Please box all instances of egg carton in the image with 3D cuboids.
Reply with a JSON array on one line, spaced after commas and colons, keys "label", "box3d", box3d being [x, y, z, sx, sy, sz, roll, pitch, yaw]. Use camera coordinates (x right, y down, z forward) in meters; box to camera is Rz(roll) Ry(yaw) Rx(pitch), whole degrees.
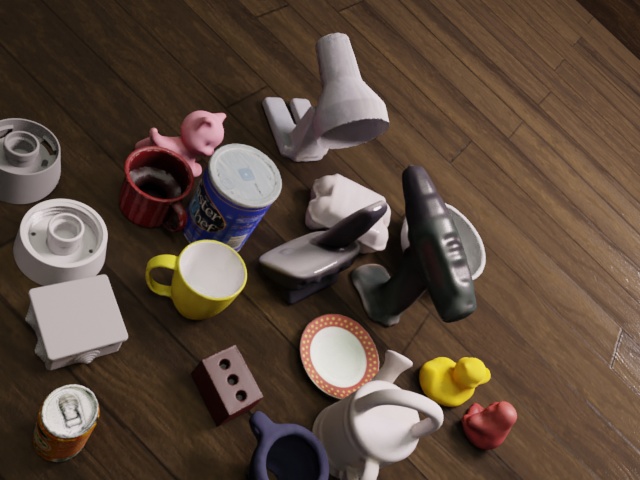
[{"label": "egg carton", "box3d": [0.049, -0.043, 0.961, 0.150, 0.069, 0.107, 24, 50, -16]}]

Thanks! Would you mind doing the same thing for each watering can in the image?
[{"label": "watering can", "box3d": [0.074, 0.221, 0.714, 0.101, 0.193, 0.173, 11, 55, -25]}]

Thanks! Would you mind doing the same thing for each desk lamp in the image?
[{"label": "desk lamp", "box3d": [0.007, -0.221, 0.957, 0.118, 0.213, 0.203, -7, 64, -34]}]

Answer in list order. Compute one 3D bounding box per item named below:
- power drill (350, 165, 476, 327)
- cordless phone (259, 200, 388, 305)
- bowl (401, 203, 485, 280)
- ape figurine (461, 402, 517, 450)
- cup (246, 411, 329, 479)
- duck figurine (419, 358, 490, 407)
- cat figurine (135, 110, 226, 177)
[{"label": "power drill", "box3d": [0.136, 0.033, 0.869, 0.076, 0.208, 0.229, -11, 66, -36]}, {"label": "cordless phone", "box3d": [0.008, 0.003, 0.826, 0.148, 0.184, 0.094, -28, 77, -40]}, {"label": "bowl", "box3d": [0.204, 0.016, 1.012, 0.168, 0.074, 0.167, 16, 53, -22]}, {"label": "ape figurine", "box3d": [0.260, 0.271, 0.863, 0.078, 0.092, 0.076, 11, 55, -25]}, {"label": "cup", "box3d": [-0.057, 0.263, 0.673, 0.092, 0.094, 0.117, -30, 78, -41]}, {"label": "duck figurine", "box3d": [0.212, 0.209, 0.879, 0.105, 0.086, 0.077, 12, 54, -24]}, {"label": "cat figurine", "box3d": [-0.199, -0.151, 0.850, 0.128, 0.117, 0.067, -10, 65, -36]}]
